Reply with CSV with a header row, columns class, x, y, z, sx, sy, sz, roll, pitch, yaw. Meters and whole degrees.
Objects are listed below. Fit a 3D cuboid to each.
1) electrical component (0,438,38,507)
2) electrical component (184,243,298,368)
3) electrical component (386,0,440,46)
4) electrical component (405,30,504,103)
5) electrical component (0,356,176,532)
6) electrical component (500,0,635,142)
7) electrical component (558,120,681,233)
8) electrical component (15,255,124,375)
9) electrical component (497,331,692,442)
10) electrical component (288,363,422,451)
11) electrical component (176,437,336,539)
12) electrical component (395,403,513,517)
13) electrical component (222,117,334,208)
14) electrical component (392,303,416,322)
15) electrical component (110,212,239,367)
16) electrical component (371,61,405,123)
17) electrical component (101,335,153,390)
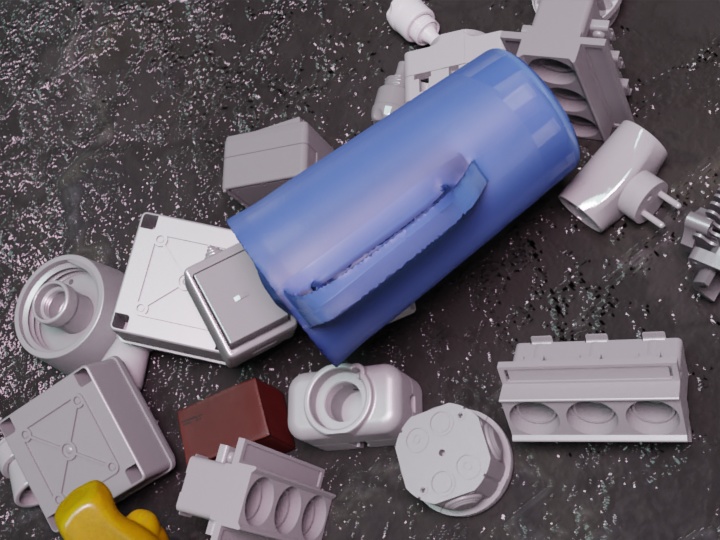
class,x,y,z,sx,sy,sz,roll,pitch,yaw
electrical component,-0.294,0.175,0.952,0.045,0.045,0.055,-41,59,5
electrical component,-0.098,0.020,0.854,0.062,0.061,0.096,-27,81,-13
electrical component,0.053,-0.215,0.948,0.035,0.035,0.061,-43,62,4
electrical component,0.086,-0.163,0.902,0.089,0.050,0.055,-9,68,22
electrical component,-0.228,0.145,0.901,0.109,0.056,0.108,-33,82,19
electrical component,0.164,-0.155,0.822,0.079,0.121,0.063,11,73,28
electrical component,0.205,-0.061,0.812,0.077,0.043,0.079,-49,59,1
electrical component,-0.264,0.038,0.982,0.108,0.060,0.108,-9,67,22
electrical component,0.167,0.083,0.759,0.121,0.078,0.063,-4,40,24
electrical component,-0.006,0.106,0.837,0.095,0.059,0.053,-9,67,22
electrical component,-0.078,0.174,0.808,0.063,0.121,0.078,6,73,30
electrical component,0.069,0.139,0.794,0.080,0.051,0.080,-9,68,22
electrical component,-0.076,-0.090,0.943,0.096,0.062,0.061,-8,68,22
electrical component,0.000,0.000,0.878,0.059,0.054,0.095,-24,62,15
electrical component,-0.144,0.017,0.916,0.109,0.056,0.108,12,75,4
electrical component,0.032,-0.152,0.933,0.035,0.035,0.061,6,72,27
electrical component,-0.202,0.069,0.954,0.044,0.044,0.065,12,71,28
